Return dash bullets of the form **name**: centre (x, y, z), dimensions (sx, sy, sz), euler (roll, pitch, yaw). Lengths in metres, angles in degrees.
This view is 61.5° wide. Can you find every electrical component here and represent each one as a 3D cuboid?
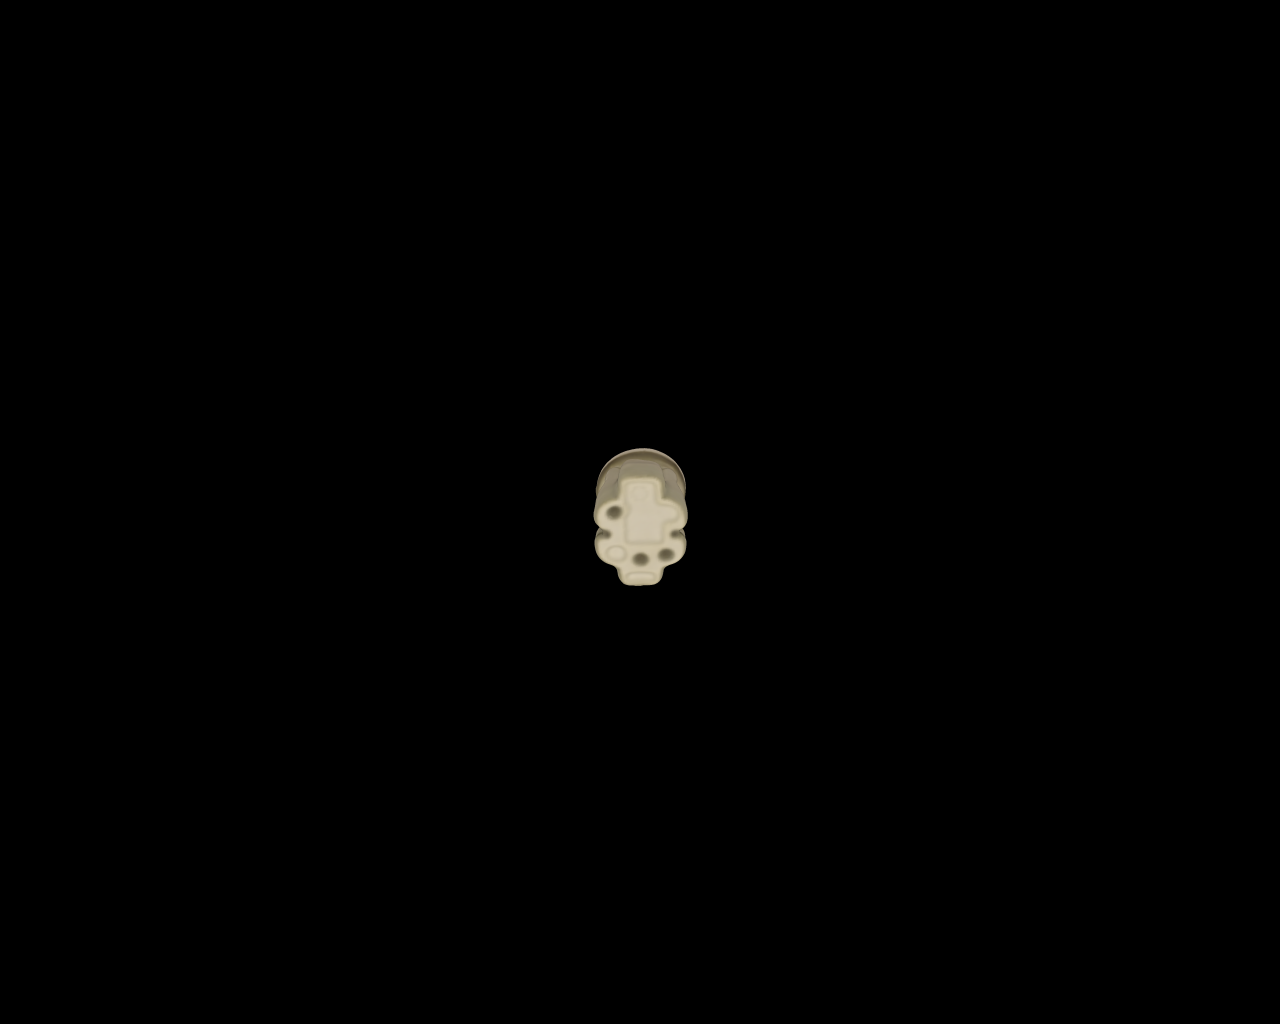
- **electrical component**: centre (0.001, -0.003, 0.650), dimensions (0.058, 0.078, 0.057), euler (0, 32, 0)
